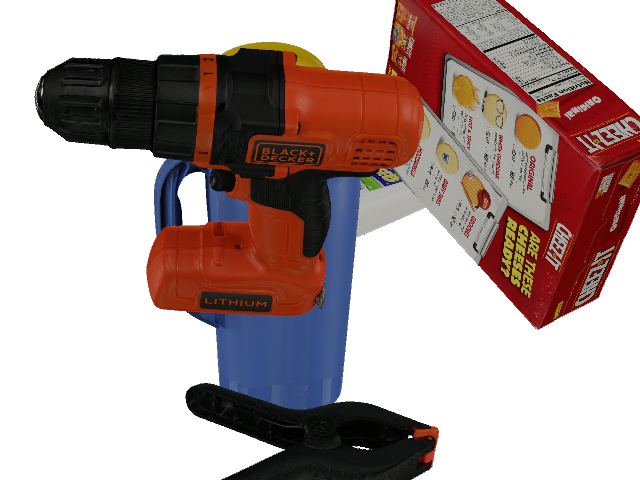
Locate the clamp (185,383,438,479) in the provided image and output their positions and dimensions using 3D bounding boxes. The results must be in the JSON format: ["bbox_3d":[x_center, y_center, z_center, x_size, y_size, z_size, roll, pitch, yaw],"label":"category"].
[{"bbox_3d":[-0.007,0.140,0.688,0.171,0.039,0.120,4,35,-2],"label":"clamp"}]

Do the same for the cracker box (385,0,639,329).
[{"bbox_3d":[0.131,-0.070,0.769,0.072,0.164,0.214,-24,55,-24],"label":"cracker box"}]

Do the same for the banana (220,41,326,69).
[{"bbox_3d":[-0.053,-0.166,1.050,0.197,0.070,0.037,-9,-36,-47],"label":"banana"}]

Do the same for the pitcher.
[{"bbox_3d":[-0.043,0.023,0.895,0.149,0.243,0.144,10,22,23],"label":"pitcher"}]

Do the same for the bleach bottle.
[{"bbox_3d":[0.079,-0.069,1.203,0.250,0.068,0.103,-22,44,-23],"label":"bleach bottle"}]

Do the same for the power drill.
[{"bbox_3d":[-0.053,-0.026,0.566,0.184,0.057,0.188,4,-31,-8],"label":"power drill"}]
